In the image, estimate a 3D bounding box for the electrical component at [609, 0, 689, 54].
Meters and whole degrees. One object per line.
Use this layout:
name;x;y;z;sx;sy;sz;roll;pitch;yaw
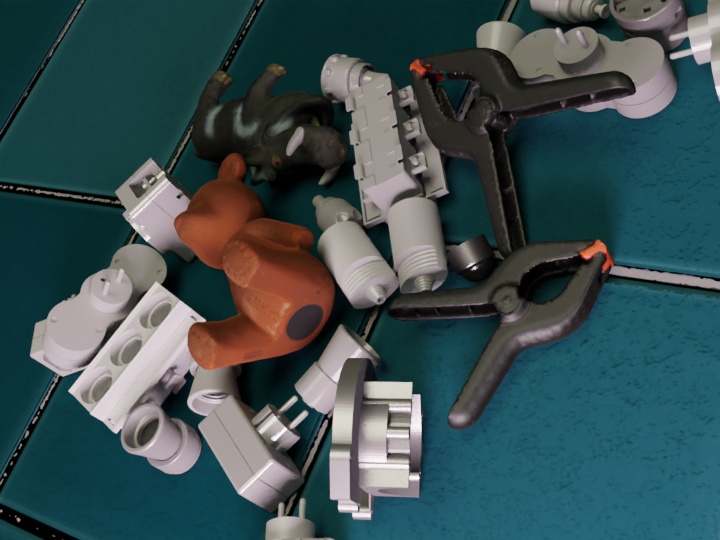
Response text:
electrical component;0.236;-0.206;0.867;0.055;0.047;0.055;-18;52;24

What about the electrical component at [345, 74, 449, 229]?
electrical component;0.026;-0.105;0.932;0.079;0.063;0.121;-23;50;20

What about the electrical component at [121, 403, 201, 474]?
electrical component;-0.166;0.142;0.901;0.045;0.055;0.045;-18;52;24

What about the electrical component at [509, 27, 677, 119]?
electrical component;0.179;-0.169;0.862;0.138;0.074;0.052;17;71;41

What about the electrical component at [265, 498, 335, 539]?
electrical component;-0.052;0.206;0.786;0.077;0.044;0.079;-17;52;25

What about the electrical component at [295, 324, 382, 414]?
electrical component;-0.020;0.081;0.853;0.065;0.044;0.044;-48;46;4

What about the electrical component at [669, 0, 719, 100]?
electrical component;0.273;-0.179;0.819;0.074;0.052;0.138;-11;55;28

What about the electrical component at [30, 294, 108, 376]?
electrical component;-0.275;0.053;1.043;0.066;0.047;0.076;-20;51;22

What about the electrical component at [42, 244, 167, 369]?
electrical component;-0.229;0.024;0.980;0.138;0.052;0.073;-49;-4;-38

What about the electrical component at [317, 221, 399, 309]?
electrical component;0.000;0.000;0.892;0.043;0.043;0.081;-40;46;5

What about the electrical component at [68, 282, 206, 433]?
electrical component;-0.189;0.081;0.953;0.079;0.063;0.121;31;81;43

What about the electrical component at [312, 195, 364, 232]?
electrical component;-0.023;-0.048;0.947;0.035;0.035;0.061;-46;43;0

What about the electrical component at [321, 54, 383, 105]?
electrical component;-0.003;-0.179;1.016;0.062;0.048;0.048;10;67;31

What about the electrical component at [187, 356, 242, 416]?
electrical component;-0.123;0.090;0.914;0.045;0.045;0.055;-20;51;22

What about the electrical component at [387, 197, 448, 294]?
electrical component;0.048;-0.014;0.868;0.043;0.043;0.081;-23;50;20

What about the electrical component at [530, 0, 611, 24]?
electrical component;0.182;-0.231;0.926;0.040;0.040;0.078;-51;46;-5

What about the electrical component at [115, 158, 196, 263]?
electrical component;-0.184;-0.053;1.022;0.056;0.089;0.050;-44;46;2

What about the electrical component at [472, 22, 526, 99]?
electrical component;0.119;-0.176;0.933;0.044;0.044;0.065;-3;64;33

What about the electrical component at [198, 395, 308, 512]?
electrical component;-0.073;0.131;0.850;0.076;0.047;0.083;-44;46;1
